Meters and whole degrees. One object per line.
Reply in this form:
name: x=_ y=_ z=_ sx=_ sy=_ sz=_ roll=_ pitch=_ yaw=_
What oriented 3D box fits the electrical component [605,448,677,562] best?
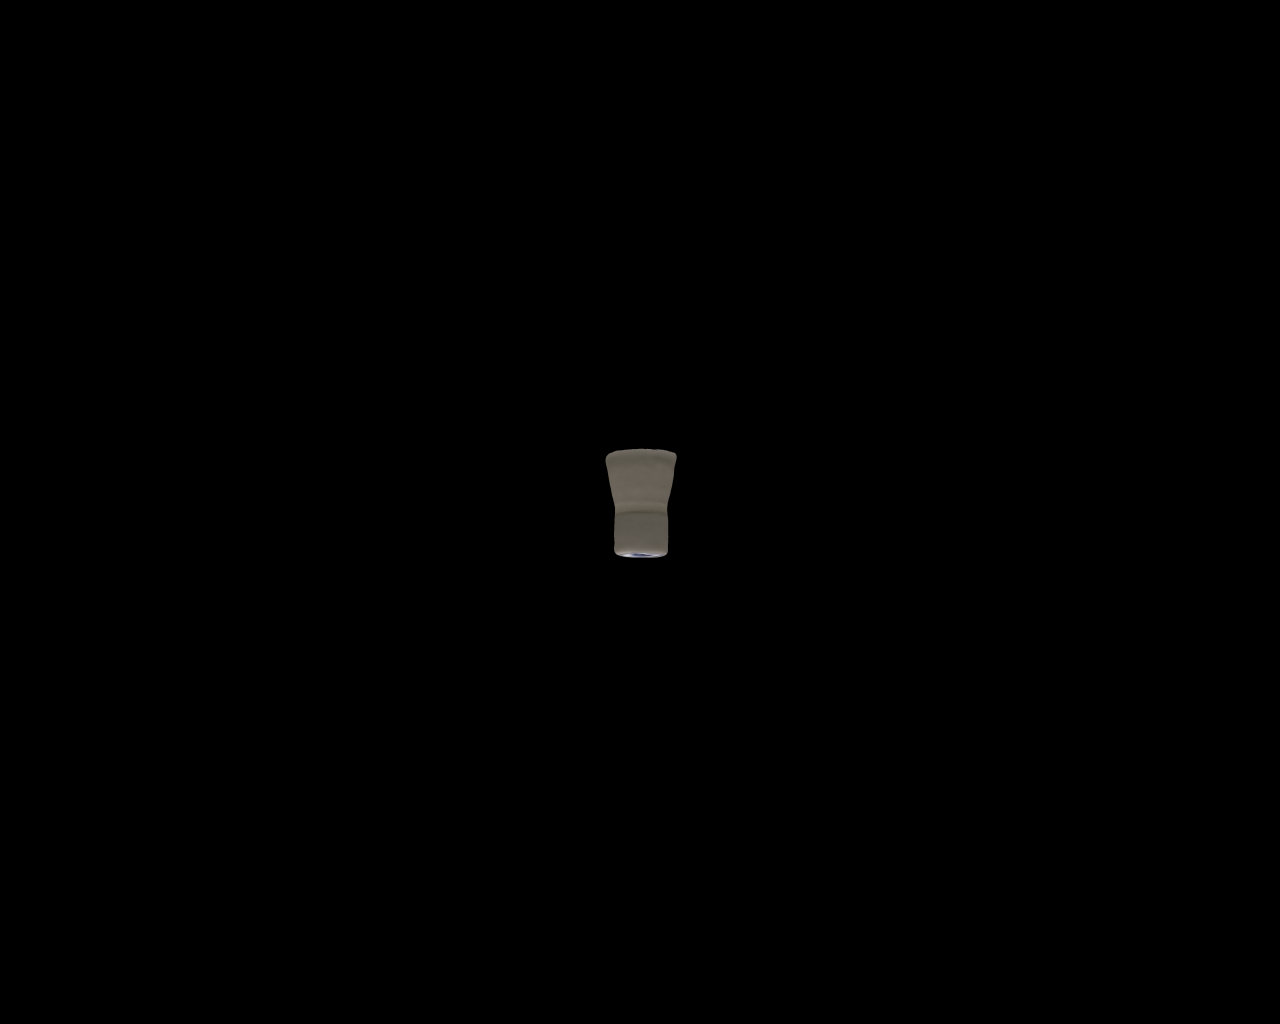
electrical component: x=0.001 y=-0.003 z=0.650 sx=0.044 sy=0.065 sz=0.044 roll=0 pitch=-9 yaw=0
